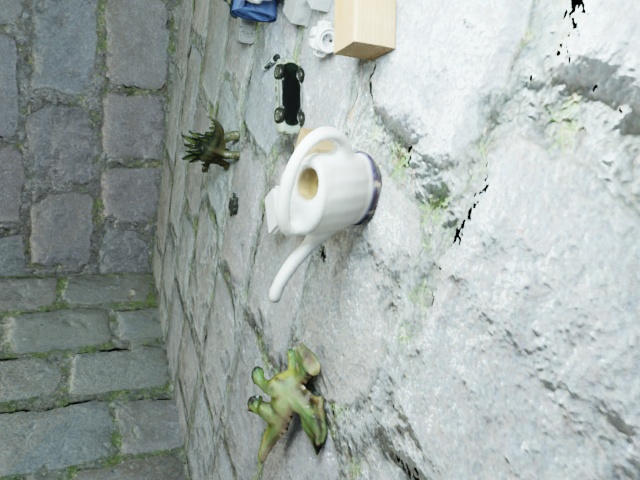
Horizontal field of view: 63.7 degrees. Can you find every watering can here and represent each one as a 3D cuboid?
[{"bbox_3d":[0.003,-0.050,0.984,0.225,0.341,0.105,-10,32,-41],"label":"watering can"}]

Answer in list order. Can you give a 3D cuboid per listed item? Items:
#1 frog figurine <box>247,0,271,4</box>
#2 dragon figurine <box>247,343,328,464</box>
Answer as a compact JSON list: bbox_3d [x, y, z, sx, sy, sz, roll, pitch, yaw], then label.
[{"bbox_3d":[-0.150,-0.704,1.404,0.159,0.140,0.120,1,-26,-27],"label":"frog figurine"},{"bbox_3d":[-0.070,0.426,1.255,0.122,0.406,0.245,-2,16,-33],"label":"dragon figurine"}]
